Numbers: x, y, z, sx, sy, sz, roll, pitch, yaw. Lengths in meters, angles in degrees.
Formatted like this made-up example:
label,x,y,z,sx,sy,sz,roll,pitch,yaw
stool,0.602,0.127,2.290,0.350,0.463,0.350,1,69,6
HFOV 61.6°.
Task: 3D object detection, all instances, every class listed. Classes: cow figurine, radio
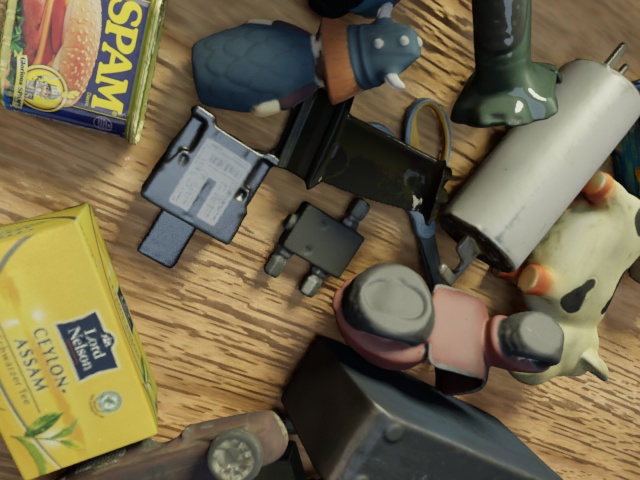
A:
label,x,y,z,sx,sy,sz,roll,pitch,yaw
cow figurine,0.229,0.044,0.490,0.127,0.085,0.195,28,95,-15
radio,0.090,0.174,0.457,0.229,0.131,0.073,28,94,-21

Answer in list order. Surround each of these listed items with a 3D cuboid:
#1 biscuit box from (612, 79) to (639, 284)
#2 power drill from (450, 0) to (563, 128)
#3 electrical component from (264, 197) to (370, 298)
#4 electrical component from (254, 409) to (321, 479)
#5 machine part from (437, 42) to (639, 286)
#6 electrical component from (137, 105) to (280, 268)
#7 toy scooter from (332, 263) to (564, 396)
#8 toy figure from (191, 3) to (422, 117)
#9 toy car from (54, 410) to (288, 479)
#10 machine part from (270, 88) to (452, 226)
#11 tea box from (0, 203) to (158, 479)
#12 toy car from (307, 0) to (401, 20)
label,x,y,z,sx,sy,sz,roll,pitch,yaw
biscuit box,0.319,-0.049,0.496,0.063,0.059,0.202,-20,110,1
power drill,0.130,-0.195,0.363,0.086,0.232,0.207,8,130,22
electrical component,-0.001,-0.001,0.441,0.063,0.021,0.094,32,95,-20
electrical component,-0.038,0.204,0.478,0.078,0.045,0.102,-14,108,18
machine part,0.179,-0.059,0.440,0.079,0.079,0.243,40,86,-22
electrical component,-0.092,-0.031,0.393,0.074,0.048,0.119,35,92,-21
toy scooter,0.093,0.085,0.453,0.184,0.135,0.075,14,63,-2
toy figure,-0.009,-0.123,0.371,0.155,0.058,0.064,-5,117,2
toy car,-0.123,0.169,0.405,0.202,0.089,0.053,-16,82,3
machine part,0.034,-0.062,0.407,0.139,0.039,0.084,27,92,4
tea box,-0.187,0.070,0.383,0.098,0.068,0.169,-18,108,-10
toy car,0.000,-0.226,0.344,0.161,0.109,0.103,27,76,-10
